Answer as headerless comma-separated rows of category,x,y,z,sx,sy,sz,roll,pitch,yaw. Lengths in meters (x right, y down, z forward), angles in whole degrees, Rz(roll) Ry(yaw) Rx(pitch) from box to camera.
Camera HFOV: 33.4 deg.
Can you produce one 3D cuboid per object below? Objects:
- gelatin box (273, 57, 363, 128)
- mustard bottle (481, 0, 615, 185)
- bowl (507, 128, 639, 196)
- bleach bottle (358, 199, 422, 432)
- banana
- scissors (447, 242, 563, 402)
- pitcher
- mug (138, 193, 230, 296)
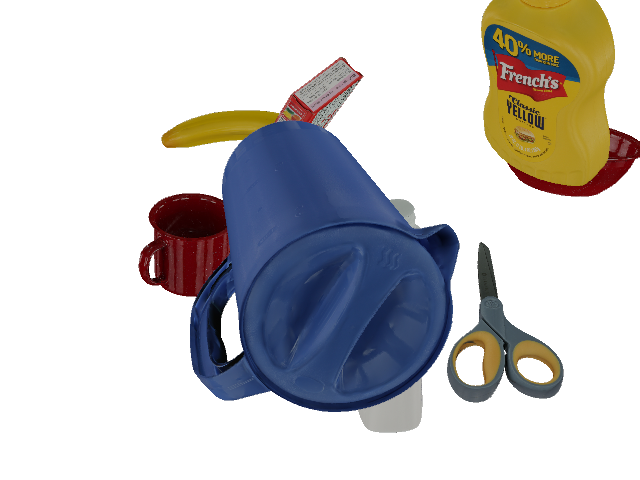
gelatin box,-0.009,-0.118,0.960,0.089,0.030,0.073,-45,-5,-44
mustard bottle,0.158,-0.126,0.747,0.096,0.191,0.058,34,64,31
bowl,0.262,-0.088,1.150,0.162,0.055,0.162,6,22,-2
bleach bottle,0.069,0.066,1.027,0.068,0.251,0.102,-3,37,-3
banana,-0.094,-0.132,1.301,0.198,0.037,0.069,7,40,15
scissors,0.156,0.065,0.862,0.096,0.016,0.201,12,36,14
pitcher,-0.013,0.008,0.750,0.149,0.145,0.243,6,23,-14
mug,-0.147,0.011,1.151,0.093,0.081,0.117,29,40,30
